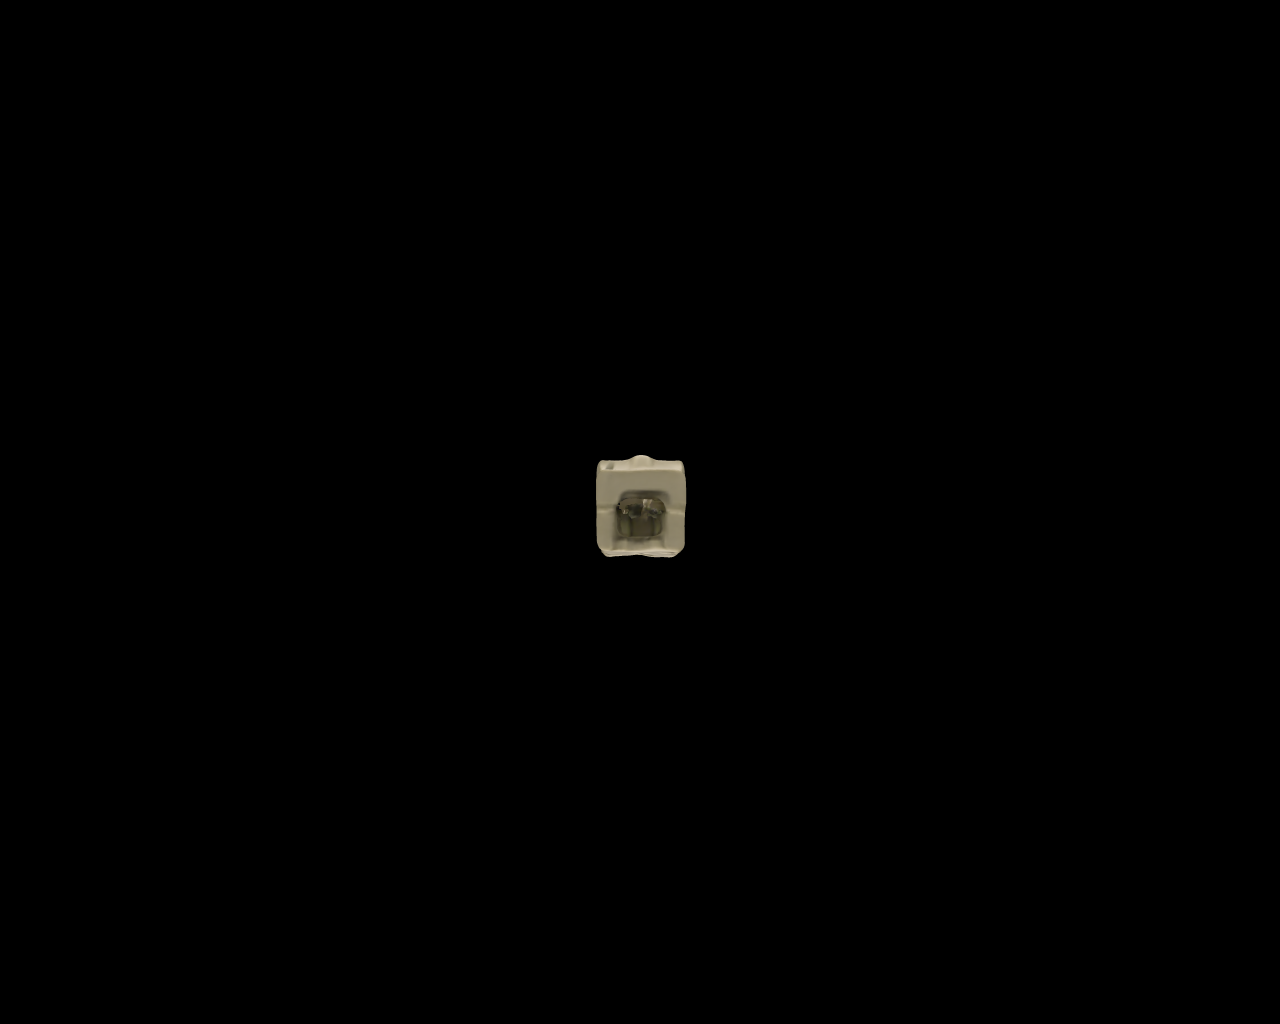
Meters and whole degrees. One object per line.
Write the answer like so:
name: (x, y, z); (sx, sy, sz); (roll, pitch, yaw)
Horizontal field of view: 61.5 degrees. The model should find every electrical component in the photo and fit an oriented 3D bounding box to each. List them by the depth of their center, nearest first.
electrical component: (0.001, -0.003, 0.650); (0.050, 0.055, 0.089); (0, -4, 0)
